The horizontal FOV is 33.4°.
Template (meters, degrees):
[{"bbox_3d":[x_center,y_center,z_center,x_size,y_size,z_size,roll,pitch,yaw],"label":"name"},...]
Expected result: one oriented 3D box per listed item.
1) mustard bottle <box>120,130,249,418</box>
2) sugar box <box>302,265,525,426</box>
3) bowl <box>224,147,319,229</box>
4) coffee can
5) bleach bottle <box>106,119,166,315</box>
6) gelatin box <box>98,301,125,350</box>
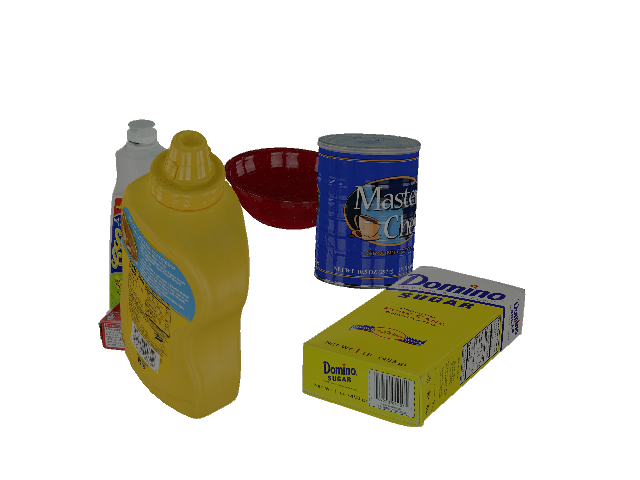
[{"bbox_3d":[-0.081,0.014,0.626,0.058,0.192,0.096,-24,54,-29],"label":"mustard bottle"},{"bbox_3d":[0.072,0.070,0.774,0.093,0.048,0.175,13,26,29],"label":"sugar box"},{"bbox_3d":[-0.037,-0.057,1.276,0.162,0.055,0.162,5,26,-3],"label":"bowl"},{"bbox_3d":[0.046,-0.032,1.077,0.103,0.140,0.103,2,13,-1],"label":"coffee can"},{"bbox_3d":[-0.193,-0.010,1.160,0.067,0.251,0.103,-19,33,-36],"label":"bleach bottle"},{"bbox_3d":[-0.138,0.070,0.933,0.089,0.030,0.073,4,20,12],"label":"gelatin box"}]
